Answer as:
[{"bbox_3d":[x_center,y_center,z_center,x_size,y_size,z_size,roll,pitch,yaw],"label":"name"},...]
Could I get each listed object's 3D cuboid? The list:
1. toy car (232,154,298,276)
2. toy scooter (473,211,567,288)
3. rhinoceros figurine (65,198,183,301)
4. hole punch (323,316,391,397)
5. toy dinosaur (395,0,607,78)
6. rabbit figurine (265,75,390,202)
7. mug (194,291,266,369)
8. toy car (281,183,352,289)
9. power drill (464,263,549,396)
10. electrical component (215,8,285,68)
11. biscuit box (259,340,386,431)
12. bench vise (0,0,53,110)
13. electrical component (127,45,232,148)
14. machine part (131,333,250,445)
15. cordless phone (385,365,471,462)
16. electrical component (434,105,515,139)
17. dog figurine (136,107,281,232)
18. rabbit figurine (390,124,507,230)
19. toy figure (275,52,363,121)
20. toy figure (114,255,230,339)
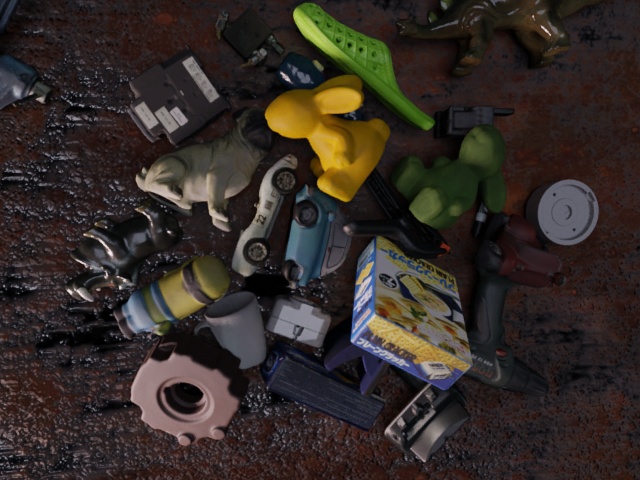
[{"bbox_3d":[-0.083,-0.039,0.834,0.056,0.073,0.201,22,92,-5],"label":"toy car"},{"bbox_3d":[0.319,0.020,0.842,0.135,0.184,0.075,23,119,14],"label":"toy scooter"},{"bbox_3d":[-0.301,0.016,0.814,0.190,0.073,0.112,-34,109,-6],"label":"rhinoceros figurine"},{"bbox_3d":[0.066,0.163,0.850,0.092,0.142,0.115,32,101,-6],"label":"hole punch"},{"bbox_3d":[0.336,-0.380,0.854,0.472,0.105,0.198,-11,93,-12],"label":"toy dinosaur"},{"bbox_3d":[0.008,-0.160,0.780,0.173,0.122,0.162,30,120,-16],"label":"rabbit figurine"},{"bbox_3d":[-0.134,0.150,0.842,0.109,0.081,0.107,-24,108,-10],"label":"mug"},{"bbox_3d":[-0.002,-0.003,0.831,0.103,0.109,0.161,9,94,-6],"label":"toy car"},{"bbox_3d":[0.307,0.147,0.911,0.232,0.086,0.207,15,100,-7],"label":"power drill"},{"bbox_3d":[-0.112,-0.309,0.822,0.078,0.045,0.102,-40,99,-2],"label":"electrical component"},{"bbox_3d":[0.005,0.234,0.860,0.202,0.059,0.063,31,91,-22],"label":"biscuit box"},{"bbox_3d":[-0.454,-0.303,0.737,0.223,0.129,0.240,31,97,-8],"label":"bench vise"},{"bbox_3d":[-0.218,-0.208,0.810,0.134,0.058,0.115,-34,97,-4],"label":"electrical component"},{"bbox_3d":[-0.200,0.229,0.821,0.179,0.056,0.179,2,114,6],"label":"machine part"},{"bbox_3d":[0.144,0.260,0.902,0.184,0.089,0.146,45,88,2],"label":"cordless phone"},{"bbox_3d":[0.252,-0.190,0.872,0.119,0.075,0.047,0,94,-11],"label":"electrical component"},{"bbox_3d":[-0.165,-0.131,0.815,0.172,0.121,0.190,24,77,-13],"label":"dog figurine"},{"bbox_3d":[0.226,-0.094,0.835,0.159,0.121,0.170,30,115,-34],"label":"rabbit figurine"},{"bbox_3d":[0.004,-0.230,0.840,0.154,0.064,0.058,35,52,-14],"label":"toy figure"},{"bbox_3d":[-0.222,0.089,0.818,0.180,0.089,0.082,-26,103,-8],"label":"toy figure"}]
